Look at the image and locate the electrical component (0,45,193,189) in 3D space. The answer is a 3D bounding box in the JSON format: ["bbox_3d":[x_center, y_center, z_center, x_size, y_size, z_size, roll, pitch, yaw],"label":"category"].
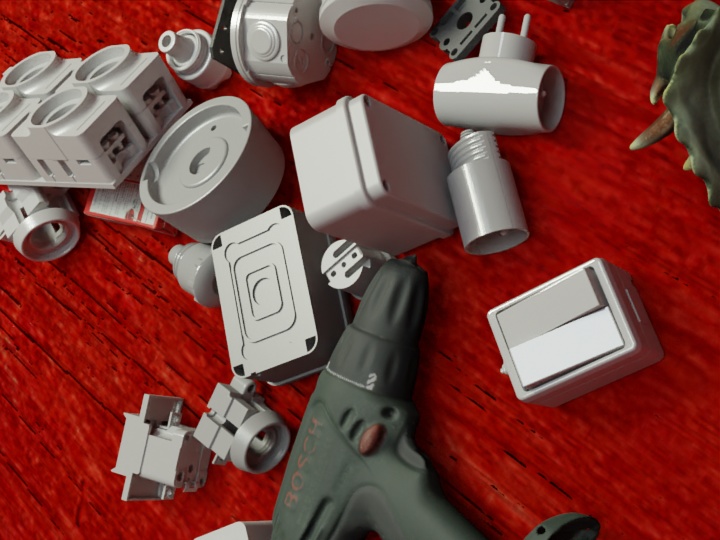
[{"bbox_3d":[-0.245,-0.126,0.885,0.186,0.060,0.105,5,48,38],"label":"electrical component"}]

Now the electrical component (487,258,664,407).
[{"bbox_3d":[0.123,0.042,0.653,0.096,0.061,0.061,-29,66,25],"label":"electrical component"}]

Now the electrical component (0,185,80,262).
[{"bbox_3d":[-0.277,-0.045,0.929,0.078,0.058,0.057,-44,57,17],"label":"electrical component"}]

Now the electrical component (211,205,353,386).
[{"bbox_3d":[-0.053,0.020,0.773,0.078,0.057,0.113,-22,69,27],"label":"electrical component"}]

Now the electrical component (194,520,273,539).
[{"bbox_3d":[-0.116,0.243,0.763,0.150,0.062,0.089,-26,67,26],"label":"electrical component"}]

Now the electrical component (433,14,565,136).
[{"bbox_3d":[0.096,-0.133,0.718,0.077,0.043,0.079,9,84,33],"label":"electrical component"}]

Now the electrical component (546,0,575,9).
[{"bbox_3d":[0.092,-0.252,0.734,0.150,0.062,0.089,32,97,33],"label":"electrical component"}]

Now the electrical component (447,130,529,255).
[{"bbox_3d":[0.081,-0.055,0.711,0.043,0.043,0.081,-23,68,27],"label":"electrical component"}]

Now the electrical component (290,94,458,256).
[{"bbox_3d":[0.014,-0.061,0.713,0.057,0.113,0.078,-23,68,30],"label":"electrical component"}]

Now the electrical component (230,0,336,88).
[{"bbox_3d":[-0.056,-0.175,0.803,0.051,0.080,0.080,11,86,29],"label":"electrical component"}]

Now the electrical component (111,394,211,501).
[{"bbox_3d":[-0.148,0.138,0.818,0.064,0.042,0.081,9,85,30],"label":"electrical component"}]

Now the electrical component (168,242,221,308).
[{"bbox_3d":[-0.124,-0.002,0.831,0.062,0.048,0.048,26,95,40],"label":"electrical component"}]

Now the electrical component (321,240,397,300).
[{"bbox_3d":[0.000,0.000,0.749,0.040,0.046,0.040,-7,76,31],"label":"electrical component"}]

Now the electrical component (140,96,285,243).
[{"bbox_3d":[-0.107,-0.071,0.818,0.108,0.060,0.108,-23,46,26],"label":"electrical component"}]

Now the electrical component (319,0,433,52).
[{"bbox_3d":[0.011,-0.194,0.765,0.080,0.080,0.051,-14,68,30],"label":"electrical component"}]

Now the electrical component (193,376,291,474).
[{"bbox_3d":[-0.083,0.116,0.780,0.055,0.048,0.066,30,96,41],"label":"electrical component"}]

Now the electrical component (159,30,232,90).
[{"bbox_3d":[-0.134,-0.172,0.862,0.043,0.062,0.043,-8,76,31],"label":"electrical component"}]
